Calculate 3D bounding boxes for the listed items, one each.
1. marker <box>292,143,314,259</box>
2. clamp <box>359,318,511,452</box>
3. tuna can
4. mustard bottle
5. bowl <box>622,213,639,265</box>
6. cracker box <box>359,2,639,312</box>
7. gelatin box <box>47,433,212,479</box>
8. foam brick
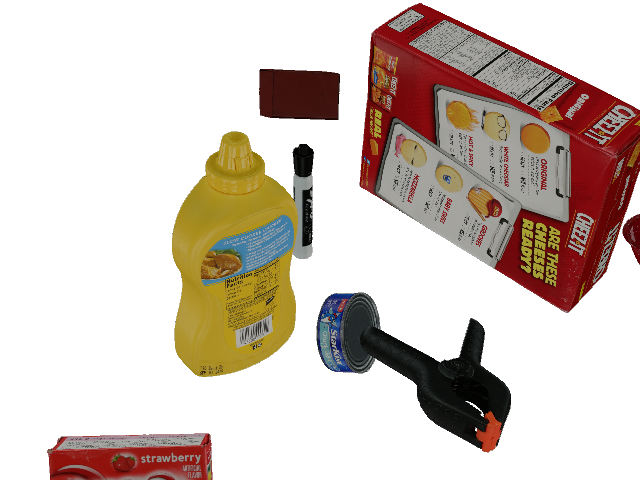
[{"bbox_3d":[-0.016,-0.035,0.978,0.020,0.121,0.020,1,38,-1],"label":"marker"},{"bbox_3d":[0.122,0.118,0.930,0.120,0.039,0.172,-13,35,-22],"label":"clamp"},{"bbox_3d":[0.030,0.097,1.131,0.034,0.086,0.086,-1,-1,30],"label":"tuna can"},{"bbox_3d":[-0.061,0.007,0.774,0.096,0.192,0.058,-22,44,-29],"label":"mustard bottle"},{"bbox_3d":[0.405,0.017,1.140,0.162,0.055,0.162,-3,23,1],"label":"bowl"},{"bbox_3d":[0.135,-0.067,0.832,0.214,0.164,0.072,32,53,26],"label":"cracker box"},{"bbox_3d":[-0.104,0.147,0.595,0.089,0.073,0.030,-2,6,1],"label":"gelatin box"},{"bbox_3d":[-0.023,-0.158,1.157,0.078,0.051,0.053,0,11,-18],"label":"foam brick"}]
